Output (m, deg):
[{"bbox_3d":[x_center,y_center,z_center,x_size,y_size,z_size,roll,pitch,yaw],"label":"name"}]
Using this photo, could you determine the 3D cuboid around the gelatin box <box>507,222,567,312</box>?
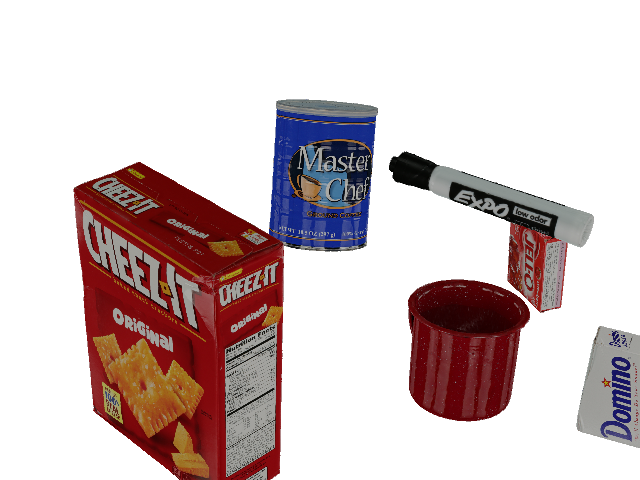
[{"bbox_3d":[0.230,0.020,1.138,0.030,0.089,0.073,-11,29,-16],"label":"gelatin box"}]

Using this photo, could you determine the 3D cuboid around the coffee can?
[{"bbox_3d":[0.002,-0.068,1.083,0.103,0.140,0.103,4,12,-1],"label":"coffee can"}]

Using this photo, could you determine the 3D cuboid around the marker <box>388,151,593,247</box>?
[{"bbox_3d":[0.093,-0.025,0.598,0.121,0.020,0.020,22,10,26],"label":"marker"}]

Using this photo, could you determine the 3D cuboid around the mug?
[{"bbox_3d":[0.105,0.082,0.842,0.093,0.081,0.117,-13,29,-30],"label":"mug"}]

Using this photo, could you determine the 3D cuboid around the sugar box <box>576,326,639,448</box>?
[{"bbox_3d":[0.317,0.142,0.922,0.176,0.093,0.048,12,23,16],"label":"sugar box"}]

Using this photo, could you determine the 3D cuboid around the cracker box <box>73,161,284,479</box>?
[{"bbox_3d":[-0.108,0.072,0.801,0.164,0.214,0.071,28,40,36],"label":"cracker box"}]
